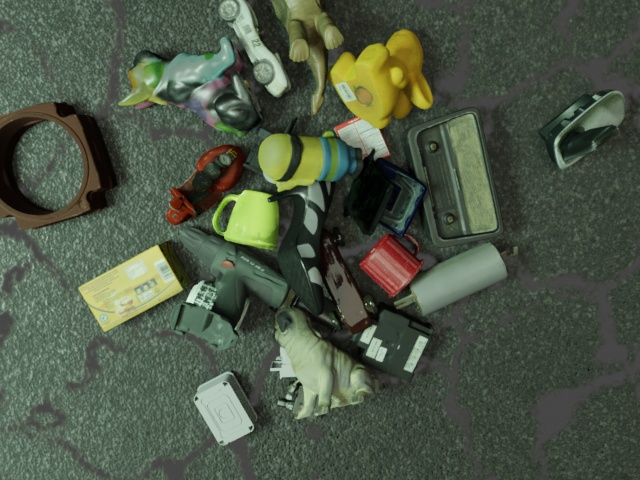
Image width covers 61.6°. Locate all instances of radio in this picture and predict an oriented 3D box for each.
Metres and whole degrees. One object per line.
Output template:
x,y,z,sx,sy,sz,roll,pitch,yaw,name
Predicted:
0.233,-0.107,0.954,0.131,0.073,0.229,-15,97,2,radio

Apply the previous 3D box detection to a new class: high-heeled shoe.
-0.002,-0.003,0.945,0.145,0.086,0.248,-18,88,-31,high-heeled shoe

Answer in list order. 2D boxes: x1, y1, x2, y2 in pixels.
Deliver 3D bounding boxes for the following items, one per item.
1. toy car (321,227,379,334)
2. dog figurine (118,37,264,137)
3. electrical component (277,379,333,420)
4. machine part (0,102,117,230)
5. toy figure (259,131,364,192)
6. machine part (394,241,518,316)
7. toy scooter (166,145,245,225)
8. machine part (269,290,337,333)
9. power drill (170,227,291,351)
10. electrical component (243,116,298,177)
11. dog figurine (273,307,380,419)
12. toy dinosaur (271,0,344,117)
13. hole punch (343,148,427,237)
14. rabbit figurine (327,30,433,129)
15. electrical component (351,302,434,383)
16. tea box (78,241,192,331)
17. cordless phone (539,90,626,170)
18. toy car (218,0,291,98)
0.032,0.072,0.975,0.089,0.053,0.202,-27,83,-3,toy car
-0.227,-0.247,0.926,0.219,0.108,0.191,-19,100,7,dog figurine
-0.024,0.302,1.023,0.102,0.045,0.078,22,96,-2,electrical component
-0.484,-0.130,0.951,0.202,0.087,0.200,-15,97,4,machine part
-0.014,-0.138,0.895,0.180,0.082,0.089,-2,140,-18,toy figure
0.247,0.070,0.976,0.243,0.079,0.079,-26,97,2,machine part
-0.206,-0.093,0.929,0.075,0.135,0.184,44,94,-3,toy scooter
-0.019,0.126,1.006,0.139,0.039,0.084,23,89,-1,machine part
-0.176,0.080,0.923,0.232,0.207,0.086,25,121,0,power drill
-0.086,-0.172,0.948,0.048,0.075,0.119,26,101,-4,electrical component
0.012,0.203,0.958,0.121,0.172,0.190,-30,68,44,dog figurine
-0.048,-0.433,0.846,0.105,0.199,0.470,-12,107,-7,toy dinosaur
0.112,-0.075,0.938,0.092,0.116,0.142,2,125,-28,hole punch
0.125,-0.281,0.908,0.162,0.122,0.173,47,62,-20,rabbit figurine
0.129,0.184,1.001,0.134,0.058,0.115,25,95,-3,electrical component
-0.337,0.083,0.986,0.170,0.068,0.098,-26,96,5,tea box
0.459,-0.190,0.886,0.146,0.184,0.088,-39,91,5,cordless phone
-0.113,-0.340,0.926,0.056,0.073,0.201,-28,97,7,toy car
